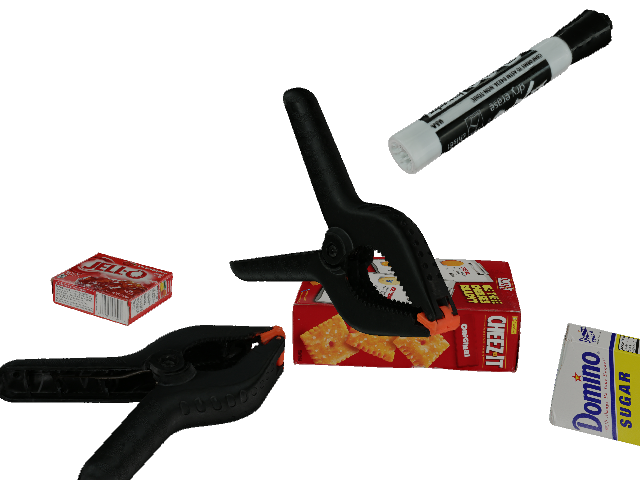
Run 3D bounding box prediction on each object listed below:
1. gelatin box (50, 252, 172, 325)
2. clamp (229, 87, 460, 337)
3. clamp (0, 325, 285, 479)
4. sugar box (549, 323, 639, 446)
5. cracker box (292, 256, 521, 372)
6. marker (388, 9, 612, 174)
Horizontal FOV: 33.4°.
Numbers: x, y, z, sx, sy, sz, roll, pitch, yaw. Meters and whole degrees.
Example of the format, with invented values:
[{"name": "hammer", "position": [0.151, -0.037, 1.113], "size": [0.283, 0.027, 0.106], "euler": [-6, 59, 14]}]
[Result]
[{"name": "gelatin box", "position": [-0.196, 0.044, 1.006], "size": [0.089, 0.030, 0.073], "euler": [14, 24, 23]}, {"name": "clamp", "position": [0.019, -0.005, 0.766], "size": [0.036, 0.165, 0.210], "euler": [-11, 32, -44]}, {"name": "clamp", "position": [-0.087, 0.090, 0.604], "size": [0.171, 0.039, 0.120], "euler": [-13, 39, -25]}, {"name": "sugar box", "position": [0.303, 0.141, 0.970], "size": [0.176, 0.093, 0.048], "euler": [10, 22, 13]}, {"name": "cracker box", "position": [0.086, 0.072, 1.075], "size": [0.214, 0.072, 0.164], "euler": [2, 16, 5]}, {"name": "marker", "position": [0.082, -0.068, 0.471], "size": [0.121, 0.020, 0.020], "euler": [-34, 11, -16]}]
